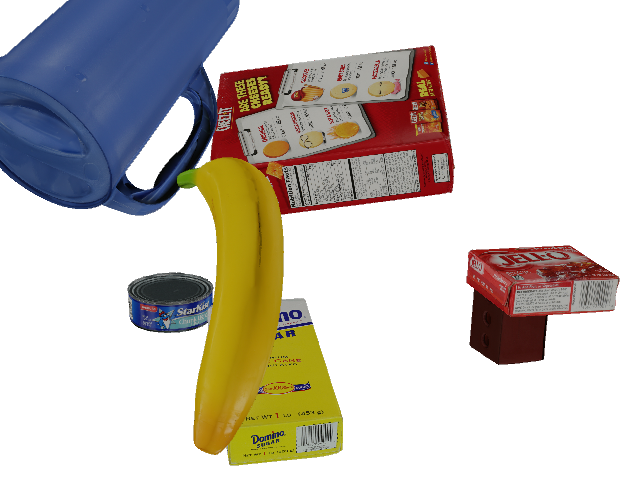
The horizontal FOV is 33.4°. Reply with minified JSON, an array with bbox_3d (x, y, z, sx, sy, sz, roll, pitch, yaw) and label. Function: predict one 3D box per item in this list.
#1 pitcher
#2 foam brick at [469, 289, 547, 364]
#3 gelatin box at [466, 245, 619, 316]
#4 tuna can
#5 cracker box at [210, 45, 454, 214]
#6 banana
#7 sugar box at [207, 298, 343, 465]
[{"bbox_3d":[-0.159,-0.144,0.881,0.145,0.149,0.242,13,50,26],"label":"pitcher"},{"bbox_3d":[0.174,0.069,0.985,0.051,0.078,0.053,-6,18,-24],"label":"foam brick"},{"bbox_3d":[0.163,0.028,0.791,0.089,0.030,0.073,-2,18,-16],"label":"gelatin box"},{"bbox_3d":[-0.151,0.062,1.076,0.086,0.034,0.086,1,18,-1],"label":"tuna can"},{"bbox_3d":[0.011,-0.102,1.001,0.214,0.072,0.164,-7,40,6],"label":"cracker box"},{"bbox_3d":[-0.047,0.018,0.585,0.037,0.198,0.070,19,-48,-28],"label":"banana"},{"bbox_3d":[-0.043,0.114,0.910,0.093,0.048,0.176,-4,33,-11],"label":"sugar box"}]
